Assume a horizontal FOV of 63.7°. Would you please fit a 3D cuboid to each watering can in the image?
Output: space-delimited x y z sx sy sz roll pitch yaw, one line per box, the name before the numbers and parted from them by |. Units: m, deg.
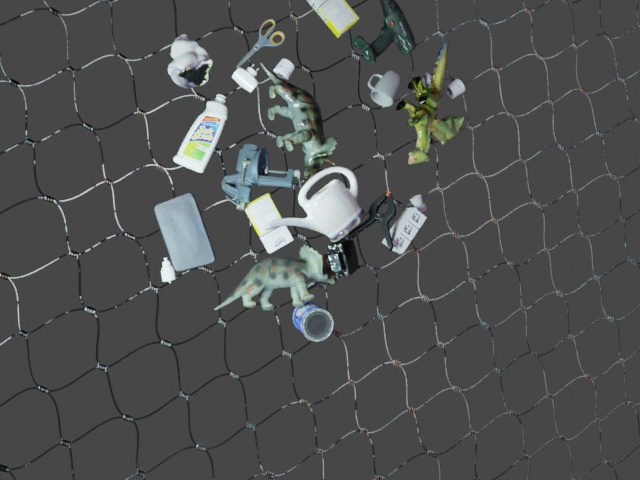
watering can | 0.005 -0.085 1.683 0.350 0.104 0.223 -42 101 -14

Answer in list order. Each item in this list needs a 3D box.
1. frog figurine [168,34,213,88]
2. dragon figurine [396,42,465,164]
frog figurine | -0.414 -0.554 1.601 0.137 0.120 0.162 -37 63 -2
dragon figurine | 0.408 -0.449 1.789 0.240 0.123 0.410 31 90 -33
